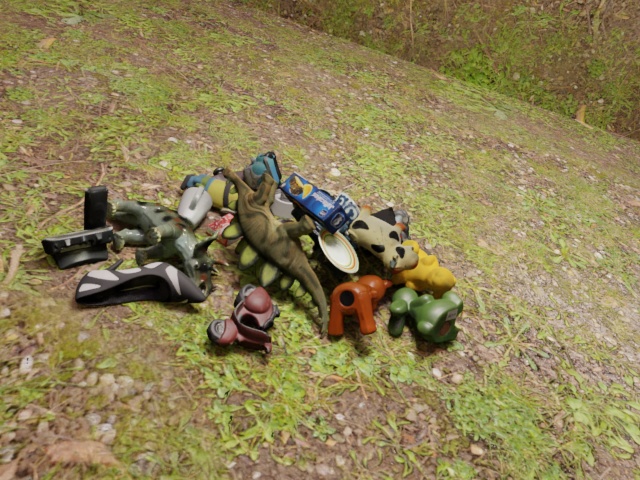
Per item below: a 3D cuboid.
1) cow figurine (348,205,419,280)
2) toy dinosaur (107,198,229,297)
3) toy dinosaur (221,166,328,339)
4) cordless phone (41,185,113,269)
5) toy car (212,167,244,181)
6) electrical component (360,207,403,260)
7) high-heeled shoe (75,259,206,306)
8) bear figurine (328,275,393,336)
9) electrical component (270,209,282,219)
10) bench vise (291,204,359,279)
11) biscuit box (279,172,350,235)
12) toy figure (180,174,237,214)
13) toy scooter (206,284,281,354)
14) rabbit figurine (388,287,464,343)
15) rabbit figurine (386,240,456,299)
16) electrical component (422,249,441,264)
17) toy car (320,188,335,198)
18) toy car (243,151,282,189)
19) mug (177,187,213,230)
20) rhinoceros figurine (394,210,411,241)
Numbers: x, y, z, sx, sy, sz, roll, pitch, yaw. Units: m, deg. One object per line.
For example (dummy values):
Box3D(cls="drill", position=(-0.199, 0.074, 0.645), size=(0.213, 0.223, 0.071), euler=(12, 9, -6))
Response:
Box3D(cls="cow figurine", position=(0.158, 0.012, 1.336), size=(0.195, 0.085, 0.127), euler=(31, 59, 14))
Box3D(cls="toy dinosaur", position=(-0.381, -0.025, 1.287), size=(0.405, 0.131, 0.192), euler=(36, 25, 32))
Box3D(cls="toy dinosaur", position=(-0.100, 0.007, 1.257), size=(0.471, 0.198, 0.105), euler=(49, 6, 16))
Box3D(cls="cordless phone", position=(-0.527, -0.035, 1.174), size=(0.146, 0.184, 0.089), euler=(-14, 51, -36))
Box3D(cls="toy car", position=(-0.227, -0.179, 1.596), size=(0.202, 0.053, 0.089), euler=(-15, 68, -35))
Box3D(cls="electrical component", position=(0.161, -0.012, 1.447), size=(0.115, 0.058, 0.134), euler=(-21, 52, 12))
Box3D(cls="high-heeled shoe", position=(-0.379, 0.114, 1.132), size=(0.249, 0.086, 0.145), euler=(19, 40, 8))
Box3D(cls="bear figurine", position=(0.099, 0.150, 1.272), size=(0.120, 0.132, 0.195), euler=(-6, -5, 24))
Box3D(cls="electrical component", position=(-0.134, -0.031, 1.445), size=(0.075, 0.047, 0.119), euler=(-5, 41, -28))
Box3D(cls="bench vise", position=(0.003, -0.011, 1.398), size=(0.241, 0.129, 0.223), euler=(47, 34, 8))
Box3D(cls="biscuit box", position=(-0.016, -0.091, 1.301), size=(0.059, 0.062, 0.203), euler=(-44, 46, -8))
Box3D(cls="toy figure", position=(-0.290, -0.132, 1.478), size=(0.180, 0.089, 0.082), euler=(26, 43, 7))
Box3D(cls="toy scooter", position=(-0.142, 0.177, 1.147), size=(0.135, 0.075, 0.184), euler=(26, 40, 12))
Box3D(cls="rabbit figurine", position=(0.232, 0.179, 1.295), size=(0.159, 0.121, 0.170), euler=(-20, 32, -31))
Box3D(cls="rabbit figurine", position=(0.277, 0.098, 1.374), size=(0.162, 0.122, 0.173), euler=(39, -10, -29))
Box3D(cls="electrical component", position=(0.295, 0.051, 1.537), size=(0.094, 0.021, 0.063), euler=(31, 38, 19))
Box3D(cls="toy car", position=(-0.011, -0.091, 1.570), size=(0.073, 0.056, 0.202), euler=(26, 37, 0))
Box3D(cls="toy car", position=(-0.168, -0.194, 1.530), size=(0.103, 0.109, 0.162), euler=(-15, 17, 1))
Box3D(cls="mug", position=(-0.327, -0.080, 1.387), size=(0.081, 0.109, 0.107), euler=(29, 44, -15))
Box3D(cls="rhinoceros figurine", position=(0.227, -0.016, 1.527), size=(0.073, 0.112, 0.190), euler=(-10, 46, 19))
